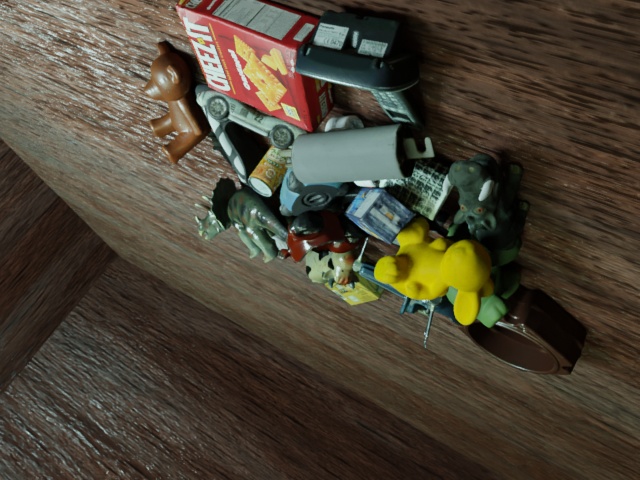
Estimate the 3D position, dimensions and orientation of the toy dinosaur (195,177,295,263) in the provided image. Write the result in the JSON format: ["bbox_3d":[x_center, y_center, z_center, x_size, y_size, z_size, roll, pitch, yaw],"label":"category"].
[{"bbox_3d":[-0.145,-0.058,1.195,0.192,0.131,0.405,52,153,-20],"label":"toy dinosaur"}]

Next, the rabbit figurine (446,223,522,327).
[{"bbox_3d":[0.271,0.030,0.896,0.159,0.121,0.170,33,142,22],"label":"rabbit figurine"}]

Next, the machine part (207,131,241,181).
[{"bbox_3d":[-0.186,-0.183,1.165,0.084,0.039,0.138,7,145,41],"label":"machine part"}]

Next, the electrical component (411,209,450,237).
[{"bbox_3d":[0.170,-0.046,0.902,0.102,0.078,0.045,28,135,0],"label":"electrical component"}]

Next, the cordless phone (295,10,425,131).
[{"bbox_3d":[0.066,-0.205,0.707,0.147,0.088,0.184,22,175,28],"label":"cordless phone"}]

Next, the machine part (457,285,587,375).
[{"bbox_3d":[0.382,0.174,1.037,0.201,0.087,0.201,40,159,-12],"label":"machine part"}]

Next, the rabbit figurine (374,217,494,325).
[{"bbox_3d":[0.188,0.050,0.801,0.162,0.122,0.173,49,153,-11],"label":"rabbit figurine"}]

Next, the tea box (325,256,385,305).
[{"bbox_3d":[0.091,0.101,1.330,0.098,0.068,0.169,38,158,-10],"label":"tea box"}]

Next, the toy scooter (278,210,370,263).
[{"bbox_3d":[-0.002,-0.003,0.986,0.135,0.184,0.075,-41,61,38],"label":"toy scooter"}]

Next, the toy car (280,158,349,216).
[{"bbox_3d":[-0.017,-0.109,0.979,0.109,0.103,0.161,3,153,-18],"label":"toy car"}]

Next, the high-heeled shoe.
[{"bbox_3d":[-0.179,-0.199,1.064,0.145,0.086,0.248,34,155,9],"label":"high-heeled shoe"}]

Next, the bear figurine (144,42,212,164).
[{"bbox_3d":[-0.284,-0.260,1.019,0.120,0.132,0.195,56,176,26],"label":"bear figurine"}]

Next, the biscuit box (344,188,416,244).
[{"bbox_3d":[0.088,-0.042,0.860,0.063,0.059,0.203,38,-178,-7],"label":"biscuit box"}]

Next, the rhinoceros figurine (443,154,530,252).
[{"bbox_3d":[0.226,-0.052,0.740,0.073,0.112,0.190,19,163,39],"label":"rhinoceros figurine"}]

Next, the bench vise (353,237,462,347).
[{"bbox_3d":[0.174,0.094,1.065,0.241,0.128,0.223,23,-169,12],"label":"bench vise"}]

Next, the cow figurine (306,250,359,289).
[{"bbox_3d":[0.027,0.057,1.228,0.085,0.127,0.195,6,165,-23],"label":"cow figurine"}]

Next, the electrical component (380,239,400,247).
[{"bbox_3d":[0.141,-0.035,0.991,0.075,0.048,0.119,23,158,25],"label":"electrical component"}]

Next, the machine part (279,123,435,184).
[{"bbox_3d":[0.047,-0.122,0.777,0.243,0.079,0.079,1,144,29],"label":"machine part"}]

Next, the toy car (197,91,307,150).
[{"bbox_3d":[-0.115,-0.207,0.926,0.202,0.056,0.073,24,-174,-7],"label":"toy car"}]
